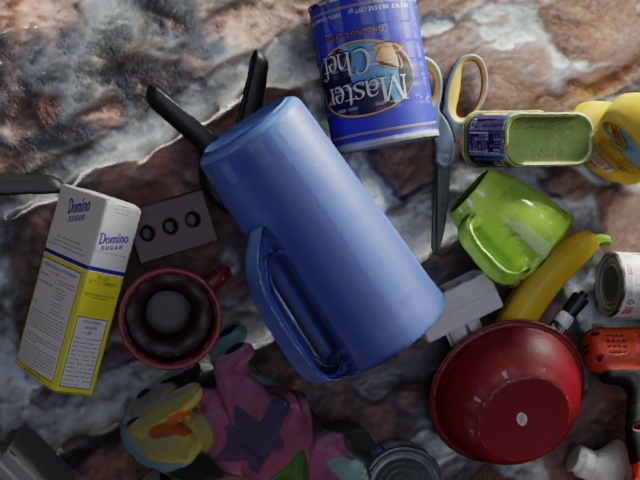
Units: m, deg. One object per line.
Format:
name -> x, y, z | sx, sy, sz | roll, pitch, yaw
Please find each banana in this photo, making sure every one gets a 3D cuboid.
banana -> 0.220, 0.059, 1.062 | 0.198, 0.037, 0.069 | -49, 126, -3

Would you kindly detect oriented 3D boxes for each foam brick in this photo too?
foam brick -> -0.142, -0.013, 1.005 | 0.078, 0.051, 0.053 | -18, 94, -8

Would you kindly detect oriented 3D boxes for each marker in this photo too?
marker -> 0.233, 0.101, 1.084 | 0.020, 0.020, 0.121 | 39, 86, -8

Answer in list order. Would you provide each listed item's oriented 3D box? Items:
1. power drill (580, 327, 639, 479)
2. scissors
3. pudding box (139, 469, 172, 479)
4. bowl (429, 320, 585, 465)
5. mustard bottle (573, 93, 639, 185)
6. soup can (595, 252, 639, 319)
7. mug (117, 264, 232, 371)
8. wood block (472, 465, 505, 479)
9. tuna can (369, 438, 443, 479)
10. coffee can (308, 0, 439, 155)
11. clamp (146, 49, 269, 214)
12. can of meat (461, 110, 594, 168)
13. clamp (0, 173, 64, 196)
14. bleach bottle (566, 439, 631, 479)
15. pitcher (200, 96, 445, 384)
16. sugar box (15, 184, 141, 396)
power drill -> 0.358, 0.173, 1.057 | 0.184, 0.057, 0.187 | 0, 65, -9
scissors -> 0.107, -0.095, 1.061 | 0.096, 0.016, 0.202 | 20, 89, -7
pudding box -> -0.132, 0.274, 0.996 | 0.039, 0.090, 0.113 | -36, 96, -6
bowl -> 0.190, 0.161, 1.036 | 0.162, 0.055, 0.162 | -3, 111, -8
mustard bottle -> 0.304, -0.096, 1.002 | 0.096, 0.192, 0.058 | 43, 85, -8
soup can -> 0.337, 0.047, 1.074 | 0.102, 0.068, 0.068 | 3, 91, -8
mug -> -0.131, 0.062, 0.994 | 0.117, 0.081, 0.093 | -41, 97, -6
wood block -> 0.221, 0.330, 1.053 | 0.206, 0.090, 0.091 | 42, 86, -8
tuna can -> 0.079, 0.242, 1.056 | 0.086, 0.034, 0.086 | 0, 92, -9
coffee can -> 0.050, -0.157, 1.006 | 0.102, 0.103, 0.140 | -10, 93, -9
clamp -> -0.095, -0.088, 1.017 | 0.120, 0.039, 0.171 | -11, 93, -7
can of meat -> 0.201, -0.098, 1.032 | 0.102, 0.084, 0.057 | -3, 96, -18
clamp -> -0.352, -0.045, 0.979 | 0.210, 0.036, 0.164 | 42, 82, -10
bleach bottle -> 0.373, 0.260, 1.090 | 0.250, 0.068, 0.102 | 23, 87, -7
pitcher -> -0.006, 0.001, 0.965 | 0.145, 0.149, 0.243 | -33, 104, 3
sugar box -> -0.220, 0.043, 0.970 | 0.048, 0.093, 0.176 | 17, 91, -41
